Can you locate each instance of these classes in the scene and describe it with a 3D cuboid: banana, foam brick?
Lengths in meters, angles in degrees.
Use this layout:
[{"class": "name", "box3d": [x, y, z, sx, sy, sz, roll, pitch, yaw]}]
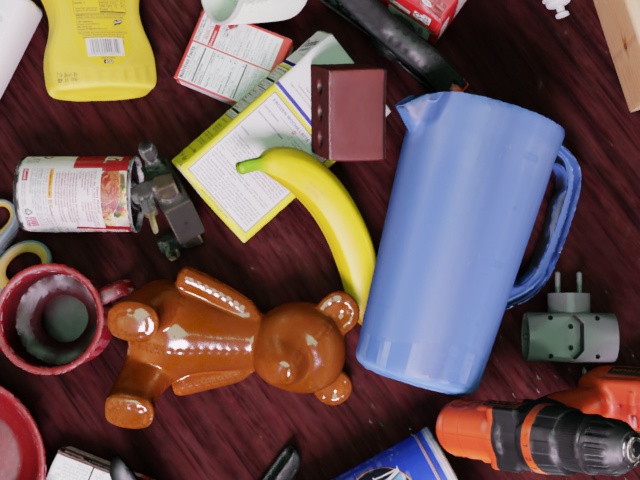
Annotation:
[{"class": "banana", "box3d": [0.004, -0.014, 0.923, 0.069, 0.037, 0.197, -46, 114, -15]}, {"class": "foam brick", "box3d": [0.023, -0.108, 0.897, 0.051, 0.053, 0.078, -5, 105, -17]}]

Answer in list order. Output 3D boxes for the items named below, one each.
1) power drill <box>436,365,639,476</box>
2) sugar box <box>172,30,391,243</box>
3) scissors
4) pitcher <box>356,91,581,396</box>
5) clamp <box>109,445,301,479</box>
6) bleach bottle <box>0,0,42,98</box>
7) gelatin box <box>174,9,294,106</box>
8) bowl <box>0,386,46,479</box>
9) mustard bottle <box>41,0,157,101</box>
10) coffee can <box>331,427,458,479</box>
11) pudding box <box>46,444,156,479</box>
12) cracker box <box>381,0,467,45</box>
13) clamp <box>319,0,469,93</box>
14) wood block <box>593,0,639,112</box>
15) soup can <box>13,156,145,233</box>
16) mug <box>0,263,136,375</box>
[{"class": "power drill", "box3d": [0.213, 0.141, 0.842, 0.187, 0.185, 0.057, -4, 92, -38]}, {"class": "sugar box", "box3d": [-0.034, -0.091, 0.937, 0.176, 0.048, 0.093, -42, 113, -5]}, {"class": "scissors", "box3d": [-0.315, 0.060, 0.961, 0.096, 0.016, 0.202, 28, 87, 3]}, {"class": "pitcher", "box3d": [0.122, 0.005, 0.906, 0.149, 0.144, 0.243, 15, 89, 21]}, {"class": "clamp", "box3d": [-0.088, 0.275, 0.918, 0.164, 0.036, 0.210, -7, 94, -15]}, {"class": "bleach bottle", "box3d": [-0.350, -0.120, 0.955, 0.102, 0.068, 0.251, 28, 89, 4]}, {"class": "gelatin box", "box3d": [-0.078, -0.161, 0.967, 0.089, 0.030, 0.073, 22, 88, 3]}, {"class": "bowl", "box3d": [-0.311, 0.196, 0.929, 0.162, 0.055, 0.162, 0, 85, 2]}, {"class": "mustard bottle", "box3d": [-0.206, -0.223, 0.956, 0.096, 0.058, 0.191, -6, 84, -24]}, {"class": "coffee can", "box3d": [0.053, 0.234, 0.893, 0.140, 0.103, 0.103, -28, 85, -1]}, {"class": "pudding box", "box3d": [-0.206, 0.248, 0.931, 0.090, 0.039, 0.113, 21, 87, 2]}, {"class": "cracker box", "box3d": [0.098, -0.311, 0.954, 0.164, 0.072, 0.213, 35, 86, 4]}, {"class": "clamp", "box3d": [0.060, -0.180, 0.922, 0.171, 0.120, 0.039, 37, 99, -4]}, {"class": "wood block", "box3d": [0.291, -0.229, 0.932, 0.090, 0.091, 0.206, -16, 85, 1]}, {"class": "soup can", "box3d": [-0.210, -0.040, 0.941, 0.102, 0.068, 0.068, 0, 85, 2]}, {"class": "mug", "box3d": [-0.214, 0.063, 0.925, 0.117, 0.081, 0.093, -28, 85, -1]}]
